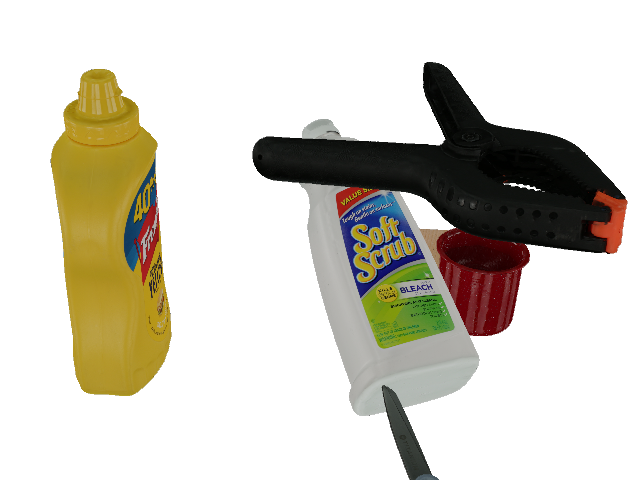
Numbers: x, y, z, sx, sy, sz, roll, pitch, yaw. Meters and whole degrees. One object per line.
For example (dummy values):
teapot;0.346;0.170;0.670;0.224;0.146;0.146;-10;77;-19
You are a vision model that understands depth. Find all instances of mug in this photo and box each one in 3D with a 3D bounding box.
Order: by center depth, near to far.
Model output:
mug;0.155;0.037;1.087;0.093;0.081;0.117;-6;31;-16

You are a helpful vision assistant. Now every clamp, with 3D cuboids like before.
clamp;0.074;-0.042;0.610;0.164;0.036;0.210;-25;39;-29

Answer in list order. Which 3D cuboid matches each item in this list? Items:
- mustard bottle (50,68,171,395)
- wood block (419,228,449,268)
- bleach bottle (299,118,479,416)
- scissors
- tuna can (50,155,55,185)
mustard bottle;-0.122;-0.009;0.626;0.058;0.192;0.096;4;33;4
wood block;0.170;0.061;1.627;0.091;0.090;0.206;4;23;11
bleach bottle;0.032;0.008;0.846;0.102;0.251;0.068;-10;-31;-21
scissors;0.081;0.152;0.606;0.096;0.016;0.201;6;32;1
tuna can;-0.229;-0.071;1.088;0.086;0.034;0.086;1;39;-1
